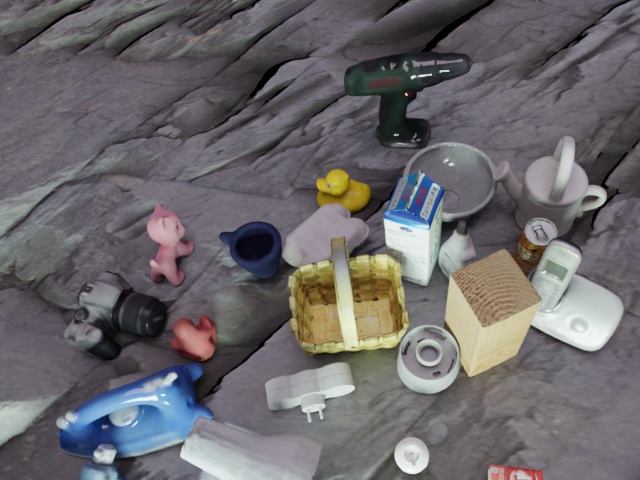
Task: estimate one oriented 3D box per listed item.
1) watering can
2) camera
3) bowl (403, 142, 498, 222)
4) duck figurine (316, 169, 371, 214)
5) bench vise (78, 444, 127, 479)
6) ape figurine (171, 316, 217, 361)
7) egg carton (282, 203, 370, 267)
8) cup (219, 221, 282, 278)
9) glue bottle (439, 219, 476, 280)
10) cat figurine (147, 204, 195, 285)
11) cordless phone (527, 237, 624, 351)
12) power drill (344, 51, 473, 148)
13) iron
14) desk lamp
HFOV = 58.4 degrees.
[{"bbox_3d":[0.380,-0.090,0.950,0.172,0.194,0.101,-8,58,5],"label":"watering can"},{"bbox_3d":[-0.348,0.132,0.989,0.136,0.101,0.143,12,62,16],"label":"camera"},{"bbox_3d":[0.235,-0.094,1.046,0.167,0.075,0.167,-4,59,7],"label":"bowl"},{"bbox_3d":[0.041,-0.098,1.072,0.104,0.086,0.077,-2,59,8],"label":"duck figurine"},{"bbox_3d":[-0.357,0.378,0.773,0.121,0.220,0.207,-4,59,7],"label":"bench vise"},{"bbox_3d":[-0.215,0.159,0.957,0.078,0.092,0.076,-23,58,-5],"label":"ape figurine"},{"bbox_3d":[0.009,0.004,1.027,0.150,0.069,0.107,-43,62,-16],"label":"egg carton"},{"bbox_3d":[-0.118,0.024,1.020,0.117,0.095,0.092,14,63,17],"label":"cup"},{"bbox_3d":[0.225,0.018,0.923,0.037,0.173,0.078,-26,59,-6],"label":"glue bottle"},{"bbox_3d":[-0.284,0.002,1.046,0.067,0.118,0.128,3,60,11],"label":"cat figurine"},{"bbox_3d":[0.381,0.077,0.856,0.147,0.185,0.094,25,66,22],"label":"cordless phone"},{"bbox_3d":[0.164,-0.269,1.083,0.229,0.209,0.075,3,60,11],"label":"power drill"},{"bbox_3d":[-0.306,0.265,0.879,0.258,0.142,0.118,-20,58,-3],"label":"iron"},{"bbox_3d":[-0.091,0.309,0.776,0.202,0.214,0.118,16,63,18],"label":"desk lamp"}]
